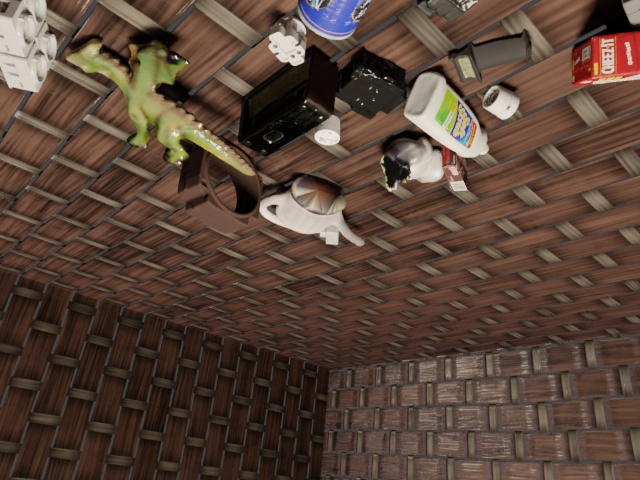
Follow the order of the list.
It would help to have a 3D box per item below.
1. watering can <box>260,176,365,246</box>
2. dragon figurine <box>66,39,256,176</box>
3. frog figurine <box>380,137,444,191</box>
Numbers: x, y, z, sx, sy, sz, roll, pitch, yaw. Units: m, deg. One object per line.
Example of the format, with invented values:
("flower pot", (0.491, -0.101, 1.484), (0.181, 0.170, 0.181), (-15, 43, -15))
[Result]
("watering can", (0.004, -0.072, 1.433), (0.347, 0.106, 0.220), (15, 152, -17))
("dragon figurine", (-0.304, -0.279, 1.023), (0.410, 0.125, 0.237), (22, 148, 3))
("frog figurine", (0.226, -0.186, 1.195), (0.161, 0.124, 0.134), (-23, 154, -25))
